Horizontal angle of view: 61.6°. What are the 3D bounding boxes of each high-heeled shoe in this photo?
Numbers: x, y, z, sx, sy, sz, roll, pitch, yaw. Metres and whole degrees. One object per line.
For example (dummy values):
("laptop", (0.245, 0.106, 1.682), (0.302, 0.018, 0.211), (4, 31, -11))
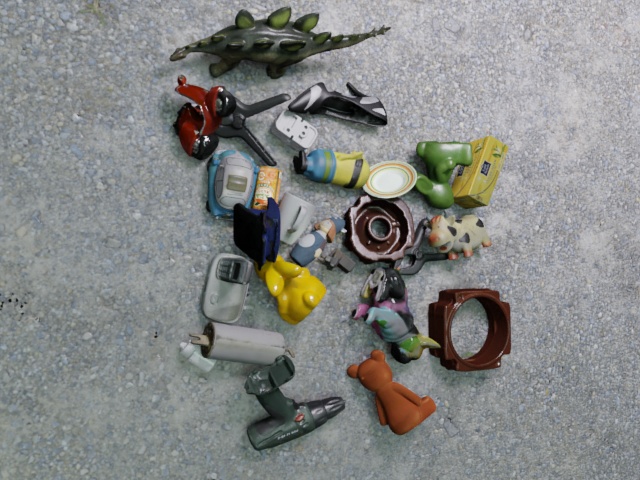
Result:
("high-heeled shoe", (0.047, -0.292, 1.243), (0.249, 0.086, 0.145), (-31, 79, -36))

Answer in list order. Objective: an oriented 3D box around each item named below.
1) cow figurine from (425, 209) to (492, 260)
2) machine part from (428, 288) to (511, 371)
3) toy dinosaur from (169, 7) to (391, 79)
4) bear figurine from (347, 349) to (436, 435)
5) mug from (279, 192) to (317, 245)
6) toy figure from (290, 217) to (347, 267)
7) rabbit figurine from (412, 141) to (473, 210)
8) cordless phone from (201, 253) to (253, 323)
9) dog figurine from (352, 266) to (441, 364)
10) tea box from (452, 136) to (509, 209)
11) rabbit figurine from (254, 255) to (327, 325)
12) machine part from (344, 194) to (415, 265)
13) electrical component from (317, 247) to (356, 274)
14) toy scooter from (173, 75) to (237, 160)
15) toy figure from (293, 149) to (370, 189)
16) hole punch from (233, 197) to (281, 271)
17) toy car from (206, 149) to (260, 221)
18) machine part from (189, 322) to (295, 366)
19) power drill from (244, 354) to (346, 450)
("cow figurine", (0.337, -0.018, 1.328), (0.195, 0.085, 0.127), (-17, 88, -42))
("machine part", (0.381, 0.224, 1.357), (0.201, 0.087, 0.201), (0, 88, -18))
("toy dinosaur", (-0.086, -0.422, 1.156), (0.471, 0.199, 0.105), (-13, 95, -18))
("bear figurine", (0.165, 0.357, 1.275), (0.120, 0.132, 0.196), (-42, 70, 17))
("mug", (-0.060, -0.041, 1.204), (0.081, 0.110, 0.107), (23, 95, -24))
("toy figure", (-0.001, -0.002, 1.239), (0.064, 0.057, 0.154), (42, 76, 12))
("rabbit figurine", (0.293, -0.156, 1.327), (0.159, 0.121, 0.170), (-4, 105, -16))
("cordless phone", (-0.177, 0.103, 1.111), (0.089, 0.184, 0.146), (15, 83, -23))
("dog figurine", (0.195, 0.186, 1.285), (0.219, 0.108, 0.191), (31, 75, -20))
("tea box", (0.403, -0.171, 1.372), (0.068, 0.098, 0.169), (24, 79, -18))
("rabbit figurine", (-0.080, 0.095, 1.178), (0.173, 0.162, 0.122), (45, 87, 5))
("machine part", (0.140, -0.025, 1.282), (0.179, 0.056, 0.179), (3, 77, -13))
("electrical component", (0.038, 0.051, 1.238), (0.078, 0.102, 0.045), (42, 80, -4))
("toy scooter", (-0.259, -0.264, 1.122), (0.135, 0.183, 0.075), (40, 37, 3))
("toy figure", (0.030, -0.165, 1.250), (0.180, 0.082, 0.089), (0, 99, -24))
("hole punch", (-0.117, -0.020, 1.132), (0.092, 0.116, 0.142), (-15, 127, -36))
("toy car", (-0.190, -0.122, 1.158), (0.109, 0.103, 0.161), (11, 83, -18))
("machine part", (-0.164, 0.225, 1.153), (0.243, 0.079, 0.079), (14, 84, -30))
("power drill", (-0.065, 0.349, 1.174), (0.232, 0.086, 0.207), (-25, 129, -12))
